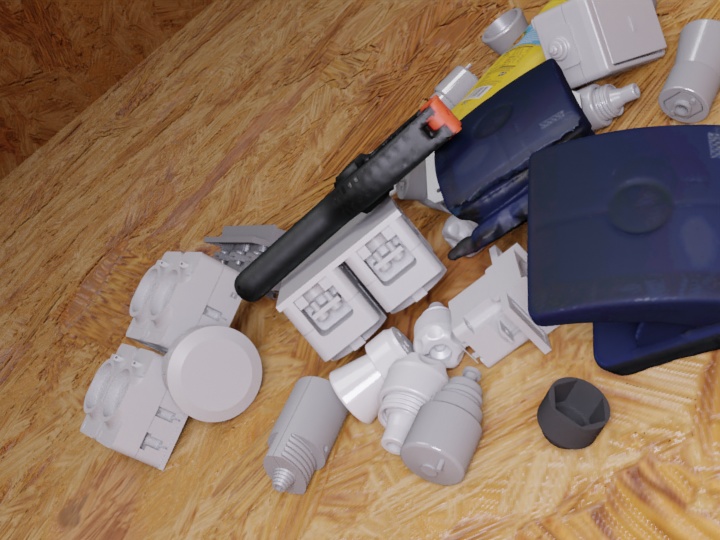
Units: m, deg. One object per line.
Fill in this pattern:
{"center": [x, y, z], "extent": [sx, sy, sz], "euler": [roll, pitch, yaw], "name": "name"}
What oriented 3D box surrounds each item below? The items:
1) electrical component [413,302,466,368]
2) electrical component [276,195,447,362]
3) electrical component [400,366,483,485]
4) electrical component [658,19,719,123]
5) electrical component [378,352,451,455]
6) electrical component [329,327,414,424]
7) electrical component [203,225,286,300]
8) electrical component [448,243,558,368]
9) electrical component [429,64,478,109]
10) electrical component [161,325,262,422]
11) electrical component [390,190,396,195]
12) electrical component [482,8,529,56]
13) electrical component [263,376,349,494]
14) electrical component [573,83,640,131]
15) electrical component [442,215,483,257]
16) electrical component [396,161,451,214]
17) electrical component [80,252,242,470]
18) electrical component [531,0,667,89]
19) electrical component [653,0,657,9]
{"center": [0.054, 0.041, 0.736], "extent": [0.035, 0.035, 0.061], "euler": [-37, 21, 18], "name": "electrical component"}
{"center": [0.000, 0.000, 0.816], "extent": [0.105, 0.060, 0.186], "euler": [-39, 9, 5], "name": "electrical component"}
{"center": [0.054, 0.091, 0.639], "extent": [0.040, 0.040, 0.078], "euler": [-19, 33, 46], "name": "electrical component"}
{"center": [0.230, -0.133, 0.735], "extent": [0.044, 0.044, 0.065], "euler": [-10, 45, 54], "name": "electrical component"}
{"center": [0.031, 0.087, 0.681], "extent": [0.043, 0.043, 0.062], "euler": [-21, 33, 44], "name": "electrical component"}
{"center": [0.013, 0.072, 0.737], "extent": [0.055, 0.045, 0.045], "euler": [-40, 22, 10], "name": "electrical component"}
{"center": [-0.094, -0.007, 1.028], "extent": [0.121, 0.079, 0.063], "euler": [3, 80, 61], "name": "electrical component"}
{"center": [0.092, 0.025, 0.689], "extent": [0.064, 0.042, 0.081], "euler": [-40, 22, 19], "name": "electrical component"}
{"center": [0.086, -0.160, 1.030], "extent": [0.078, 0.040, 0.040], "euler": [-44, 22, -1], "name": "electrical component"}
{"center": [-0.127, 0.085, 0.909], "extent": [0.080, 0.080, 0.051], "euler": [-49, 17, -13], "name": "electrical component"}
{"center": [0.045, -0.106, 0.995], "extent": [0.081, 0.043, 0.043], "euler": [-37, 15, -35], "name": "electrical component"}
{"center": [0.146, -0.205, 0.987], "extent": [0.045, 0.055, 0.045], "euler": [-36, 23, 18], "name": "electrical component"}
{"center": [-0.041, 0.118, 0.748], "extent": [0.043, 0.043, 0.081], "euler": [-22, 31, 43], "name": "electrical component"}
{"center": [0.182, -0.124, 0.811], "extent": [0.061, 0.035, 0.035], "euler": [-19, 32, 40], "name": "electrical component"}
{"center": [0.092, -0.041, 0.815], "extent": [0.061, 0.035, 0.035], "euler": [-47, 22, -14], "name": "electrical component"}
{"center": [0.054, -0.076, 0.893], "extent": [0.077, 0.079, 0.043], "euler": [-134, 49, -68], "name": "electrical component"}
{"center": [-0.183, 0.076, 0.981], "extent": [0.105, 0.060, 0.186], "euler": [2, 66, 61], "name": "electrical component"}
{"center": [0.182, -0.178, 0.820], "extent": [0.096, 0.061, 0.061], "euler": [-22, 4, -39], "name": "electrical component"}
{"center": [0.220, -0.207, 0.886], "extent": [0.040, 0.040, 0.046], "euler": [-17, 40, 48], "name": "electrical component"}
